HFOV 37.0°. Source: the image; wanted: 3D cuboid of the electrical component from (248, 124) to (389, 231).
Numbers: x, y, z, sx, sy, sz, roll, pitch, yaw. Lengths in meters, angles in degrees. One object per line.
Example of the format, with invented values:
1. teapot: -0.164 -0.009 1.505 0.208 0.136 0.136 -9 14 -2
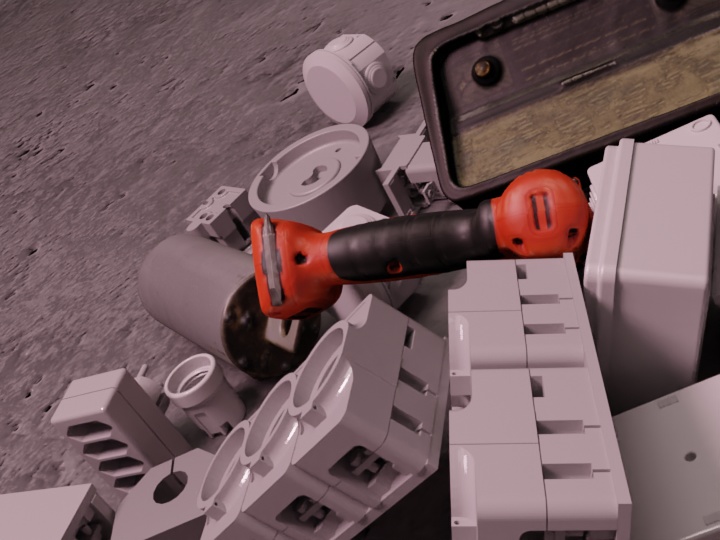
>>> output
1. electrical component: -0.027 -0.059 0.855 0.108 0.060 0.108 -23 32 15

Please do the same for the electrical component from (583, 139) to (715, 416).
1. electrical component: 0.147 0.007 0.548 0.056 0.108 0.108 6 43 15

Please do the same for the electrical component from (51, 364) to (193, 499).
1. electrical component: -0.152 0.097 0.722 0.047 0.083 0.075 -15 35 27

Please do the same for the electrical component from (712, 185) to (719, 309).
1. electrical component: 0.257 -0.008 0.524 0.150 0.061 0.089 -13 36 30

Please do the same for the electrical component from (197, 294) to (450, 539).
1. electrical component: -0.023 0.093 0.570 0.150 0.062 0.089 -47 18 37

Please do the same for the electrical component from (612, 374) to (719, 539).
1. electrical component: 0.154 0.097 0.479 0.100 0.048 0.099 -24 32 13

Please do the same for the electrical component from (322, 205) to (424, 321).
1. electrical component: 0.000 0.000 0.729 0.080 0.080 0.051 8 44 48

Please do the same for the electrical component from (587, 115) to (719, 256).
1. electrical component: 0.190 -0.041 0.644 0.100 0.048 0.099 -24 32 14

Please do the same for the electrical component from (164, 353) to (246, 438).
1. electrical component: -0.104 0.086 0.731 0.040 0.046 0.040 -23 32 15

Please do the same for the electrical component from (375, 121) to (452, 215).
1. electrical component: 0.055 -0.076 0.824 0.064 0.042 0.081 -1 43 36

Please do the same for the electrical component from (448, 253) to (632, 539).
1. electrical component: 0.070 0.082 0.464 0.060 0.105 0.186 -2 27 5

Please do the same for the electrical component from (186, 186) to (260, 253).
1. electrical component: -0.106 -0.033 0.894 0.048 0.055 0.066 12 52 49

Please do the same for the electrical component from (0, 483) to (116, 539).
1. electrical component: -0.204 0.208 0.632 0.089 0.061 0.150 -13 36 30

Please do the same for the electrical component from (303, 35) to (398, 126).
1. electrical component: -0.009 -0.174 0.986 0.051 0.080 0.080 -42 32 -26
